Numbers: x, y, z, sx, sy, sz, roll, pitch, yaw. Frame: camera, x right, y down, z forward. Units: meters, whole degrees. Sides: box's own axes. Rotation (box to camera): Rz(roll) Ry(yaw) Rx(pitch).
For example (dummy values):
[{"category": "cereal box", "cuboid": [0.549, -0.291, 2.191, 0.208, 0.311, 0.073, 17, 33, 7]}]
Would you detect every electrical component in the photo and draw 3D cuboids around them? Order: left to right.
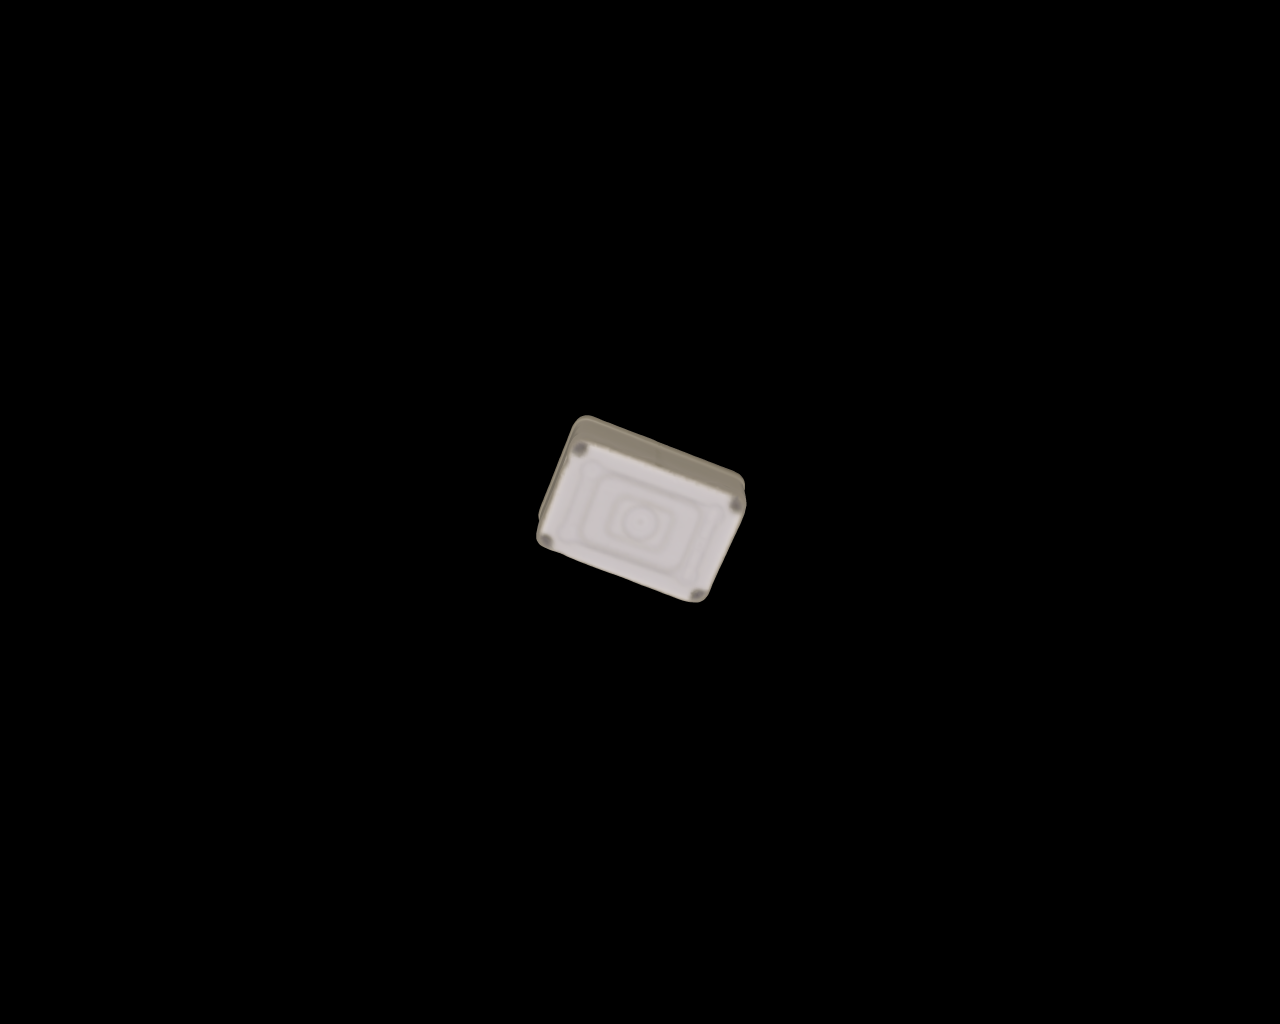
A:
[{"category": "electrical component", "cuboid": [0.001, -0.003, 0.650, 0.113, 0.078, 0.057, 21, 18, -7]}]
